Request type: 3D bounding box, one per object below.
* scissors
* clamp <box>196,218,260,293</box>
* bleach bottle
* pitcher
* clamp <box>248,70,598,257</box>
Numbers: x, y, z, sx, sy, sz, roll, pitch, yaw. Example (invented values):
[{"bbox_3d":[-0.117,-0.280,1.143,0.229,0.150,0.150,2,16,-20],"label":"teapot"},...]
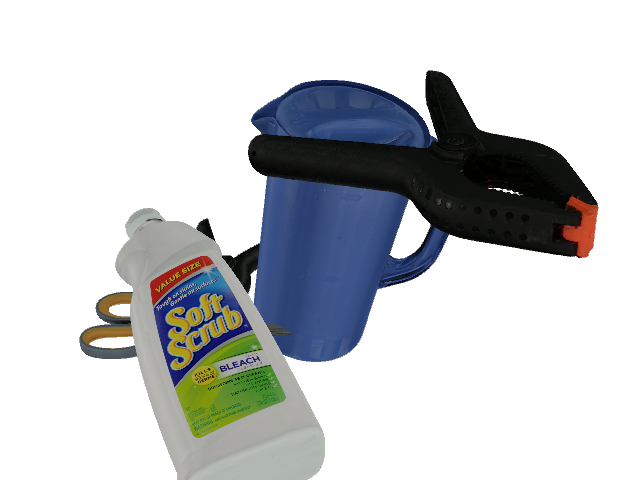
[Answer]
[{"bbox_3d":[-0.120,0.070,0.977,0.201,0.016,0.096,-8,35,-15],"label":"scissors"},{"bbox_3d":[-0.102,0.033,1.244,0.120,0.039,0.171,-2,40,12],"label":"clamp"},{"bbox_3d":[-0.091,0.069,0.749,0.102,0.068,0.251,-19,48,-17],"label":"bleach bottle"},{"bbox_3d":[0.018,-0.008,0.955,0.144,0.243,0.149,-19,47,-34],"label":"pitcher"},{"bbox_3d":[0.068,-0.041,0.629,0.164,0.036,0.210,-21,37,-26],"label":"clamp"}]
